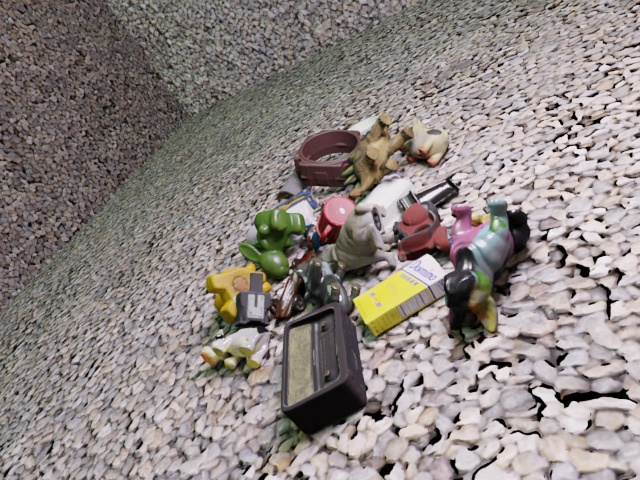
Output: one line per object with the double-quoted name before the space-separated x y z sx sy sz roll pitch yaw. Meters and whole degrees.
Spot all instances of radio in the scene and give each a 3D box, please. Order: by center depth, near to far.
"radio" 0.004 0.220 0.970 0.131 0.073 0.230 -28 29 13

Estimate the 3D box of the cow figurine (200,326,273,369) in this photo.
"cow figurine" -0.184 0.226 1.173 0.167 0.068 0.098 -10 31 34

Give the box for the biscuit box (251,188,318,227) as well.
"biscuit box" -0.103 -0.068 1.565 0.203 0.059 0.063 -32 28 5

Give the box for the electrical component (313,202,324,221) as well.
"electrical component" 0.024 -0.070 1.444 0.078 0.045 0.102 -32 27 9

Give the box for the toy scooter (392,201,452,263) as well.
"toy scooter" 0.204 -0.011 1.116 0.135 0.075 0.184 -29 30 -2

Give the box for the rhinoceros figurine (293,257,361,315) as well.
"rhinoceros figurine" 0.011 0.098 1.139 0.073 0.112 0.191 -1 28 -32

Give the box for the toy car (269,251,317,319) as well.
"toy car" -0.054 0.100 1.254 0.089 0.053 0.202 -9 36 36

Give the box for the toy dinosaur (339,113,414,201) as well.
"toy dinosaur" 0.144 -0.237 1.418 0.198 0.105 0.471 -41 14 46

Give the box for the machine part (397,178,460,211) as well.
"machine part" 0.250 -0.097 1.226 0.139 0.039 0.084 -27 54 4

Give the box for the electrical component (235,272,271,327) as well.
"electrical component" -0.150 0.136 1.205 0.048 0.075 0.119 141 128 -61

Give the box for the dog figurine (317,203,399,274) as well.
"dog figurine" 0.055 0.003 1.166 0.191 0.172 0.121 -14 28 25

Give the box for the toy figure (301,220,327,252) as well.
"toy figure" -0.005 -0.004 1.359 0.064 0.057 0.155 -32 22 -7

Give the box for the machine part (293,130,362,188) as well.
"machine part" 0.036 -0.248 1.609 0.201 0.087 0.201 5 42 23

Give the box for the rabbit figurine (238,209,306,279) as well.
"rabbit figurine" -0.127 0.014 1.358 0.159 0.121 0.170 -5 81 27

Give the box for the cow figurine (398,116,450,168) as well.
"cow figurine" 0.275 -0.270 1.447 0.127 0.085 0.195 -45 26 -7

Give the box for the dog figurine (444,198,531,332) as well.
"dog figurine" 0.281 0.049 0.922 0.109 0.191 0.219 -1 77 43

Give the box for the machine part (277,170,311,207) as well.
"machine part" -0.065 -0.172 1.674 0.079 0.079 0.243 -11 34 38

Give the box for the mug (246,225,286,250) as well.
"mug" -0.133 -0.002 1.483 0.109 0.080 0.107 -42 39 -19

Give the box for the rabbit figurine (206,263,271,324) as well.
"rabbit figurine" -0.207 0.123 1.310 0.162 0.122 0.173 -39 -4 -33
